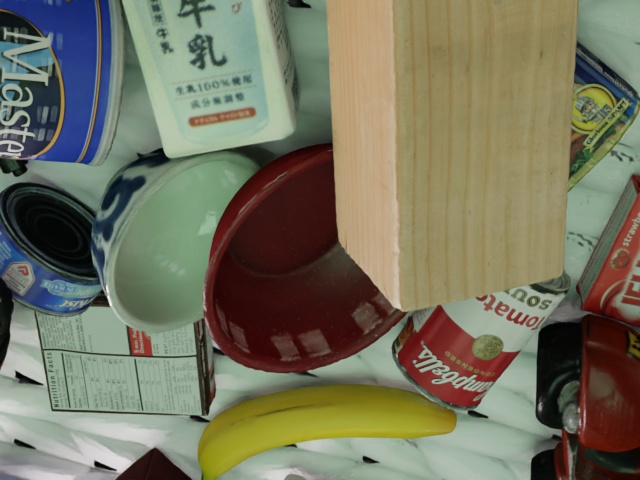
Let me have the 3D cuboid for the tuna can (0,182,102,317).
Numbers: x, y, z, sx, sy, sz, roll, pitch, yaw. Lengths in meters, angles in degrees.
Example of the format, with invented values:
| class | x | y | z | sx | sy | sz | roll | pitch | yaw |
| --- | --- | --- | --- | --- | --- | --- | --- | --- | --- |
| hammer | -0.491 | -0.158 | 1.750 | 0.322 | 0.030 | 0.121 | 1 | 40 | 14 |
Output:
| class | x | y | z | sx | sy | sz | roll | pitch | yaw |
| --- | --- | --- | --- | --- | --- | --- | --- | --- | --- |
| tuna can | -0.167 | 0.005 | 0.656 | 0.086 | 0.086 | 0.034 | 36 | 114 | -13 |

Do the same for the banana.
| class | x | y | z | sx | sy | sz | roll | pitch | yaw |
| --- | --- | --- | --- | --- | --- | --- | --- | --- | --- |
| banana | -0.008 | 0.129 | 0.738 | 0.198 | 0.037 | 0.069 | -16 | 139 | 17 |

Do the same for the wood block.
| class | x | y | z | sx | sy | sz | roll | pitch | yaw |
| --- | --- | --- | --- | --- | --- | --- | --- | --- | --- |
| wood block | 0.058 | -0.083 | 0.501 | 0.090 | 0.091 | 0.206 | -11 | 118 | -16 |

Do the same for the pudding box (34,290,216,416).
| class | x | y | z | sx | sy | sz | roll | pitch | yaw |
| --- | --- | --- | --- | --- | --- | --- | --- | --- | --- |
| pudding box | -0.129 | 0.072 | 0.716 | 0.113 | 0.039 | 0.090 | 2 | 119 | 7 |

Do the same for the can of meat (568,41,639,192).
| class | x | y | z | sx | sy | sz | roll | pitch | yaw |
| --- | --- | --- | --- | --- | --- | --- | --- | --- | --- |
| can of meat | 0.116 | -0.071 | 0.602 | 0.084 | 0.057 | 0.102 | 35 | 116 | -15 |

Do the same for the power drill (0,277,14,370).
| class | x | y | z | sx | sy | sz | roll | pitch | yaw |
| --- | --- | --- | --- | --- | --- | --- | --- | --- | --- |
| power drill | -0.277 | 0.036 | 0.642 | 0.187 | 0.057 | 0.185 | 32 | 141 | -6 |

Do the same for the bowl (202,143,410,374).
| class | x | y | z | sx | sy | sz | roll | pitch | yaw |
| --- | --- | --- | --- | --- | --- | --- | --- | --- | --- |
| bowl | -0.004 | 0.001 | 0.631 | 0.161 | 0.055 | 0.162 | -18 | 132 | -21 |

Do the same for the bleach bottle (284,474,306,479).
| class | x | y | z | sx | sy | sz | roll | pitch | yaw |
| --- | --- | --- | --- | --- | --- | --- | --- | --- | --- |
| bleach bottle | 0.087 | 0.243 | 0.773 | 0.250 | 0.068 | 0.103 | 11 | 120 | -3 |

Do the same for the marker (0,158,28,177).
| class | x | y | z | sx | sy | sz | roll | pitch | yaw |
| --- | --- | --- | --- | --- | --- | --- | --- | --- | --- |
| marker | -0.212 | -0.091 | 0.646 | 0.020 | 0.020 | 0.121 | -20 | 115 | 16 |

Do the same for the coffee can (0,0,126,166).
| class | x | y | z | sx | sy | sz | roll | pitch | yaw |
| --- | --- | --- | --- | --- | --- | --- | --- | --- | --- |
| coffee can | -0.184 | -0.095 | 0.567 | 0.140 | 0.103 | 0.103 | 2 | 122 | -24 |

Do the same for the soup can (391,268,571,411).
| class | x | y | z | sx | sy | sz | roll | pitch | yaw |
| --- | --- | --- | --- | --- | --- | --- | --- | --- | --- |
| soup can | 0.099 | 0.047 | 0.661 | 0.068 | 0.068 | 0.102 | 28 | 117 | -9 |

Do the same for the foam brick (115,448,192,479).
| class | x | y | z | sx | sy | sz | roll | pitch | yaw |
| --- | --- | --- | --- | --- | --- | --- | --- | --- | --- |
| foam brick | -0.115 | 0.203 | 0.776 | 0.051 | 0.053 | 0.078 | -37 | 109 | 23 |

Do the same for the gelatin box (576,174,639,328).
| class | x | y | z | sx | sy | sz | roll | pitch | yaw |
| --- | --- | --- | --- | --- | --- | --- | --- | --- | --- |
| gelatin box | 0.208 | 0.013 | 0.652 | 0.073 | 0.030 | 0.089 | 17 | 119 | -3 |
